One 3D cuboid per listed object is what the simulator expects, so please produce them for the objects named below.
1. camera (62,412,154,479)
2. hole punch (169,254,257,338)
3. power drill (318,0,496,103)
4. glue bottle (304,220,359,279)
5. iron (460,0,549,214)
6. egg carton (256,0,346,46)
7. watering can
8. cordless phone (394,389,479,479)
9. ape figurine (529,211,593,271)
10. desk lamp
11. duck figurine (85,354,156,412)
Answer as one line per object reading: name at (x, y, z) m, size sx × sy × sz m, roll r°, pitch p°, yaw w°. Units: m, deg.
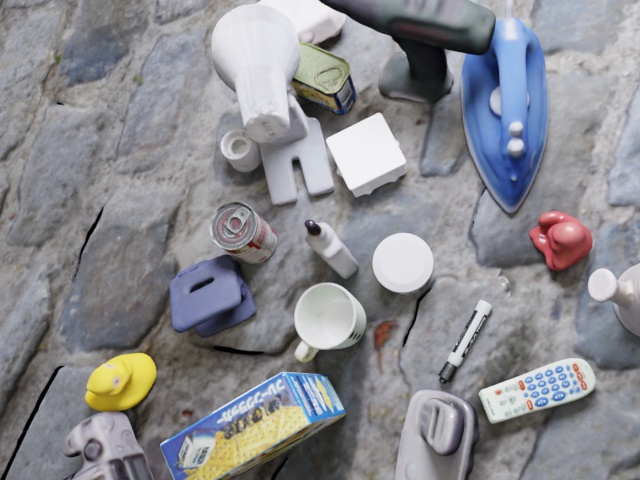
camera at (-0.316, 0.326, 0.776) m, size 0.137 × 0.101 × 0.143 m, roll -30°, pitch 72°, yaw 4°
hole punch at (-0.160, 0.076, 0.809) m, size 0.108 × 0.091 × 0.101 m, roll -26°, pitch 72°, yaw 5°
power drill at (0.115, -0.271, 0.773) m, size 0.229 × 0.209 × 0.076 m, roll 13°, pitch 80°, yaw 15°
glue bottle at (0.007, 0.003, 0.748) m, size 0.037 × 0.173 × 0.078 m, roll -43°, pitch 71°, yaw 0°
iron at (0.251, -0.176, 0.756) m, size 0.118 × 0.142 × 0.258 m, roll -3°, pitch 76°, yaw 12°
egg carton at (-0.039, -0.340, 0.897) m, size 0.150 × 0.069 × 0.107 m, roll -31°, pitch 72°, yaw 4°
watering can at (0.397, 0.058, 0.638) m, size 0.172 × 0.194 × 0.101 m, roll -20°, pitch 73°, yaw 7°
cordless phone at (0.131, 0.248, 0.653) m, size 0.094 × 0.185 × 0.148 m, roll 8°, pitch 78°, yaw 14°
ape figurine at (0.309, -0.002, 0.726) m, size 0.076 × 0.092 × 0.078 m, roll 9°, pitch 78°, yaw 14°
desk lamp at (-0.061, -0.180, 0.786) m, size 0.118 × 0.214 × 0.203 m, roll -16°, pitch 73°, yaw 8°
duck figurine at (-0.295, 0.202, 0.810) m, size 0.104 × 0.086 × 0.077 m, roll -34°, pitch 72°, yaw 2°
